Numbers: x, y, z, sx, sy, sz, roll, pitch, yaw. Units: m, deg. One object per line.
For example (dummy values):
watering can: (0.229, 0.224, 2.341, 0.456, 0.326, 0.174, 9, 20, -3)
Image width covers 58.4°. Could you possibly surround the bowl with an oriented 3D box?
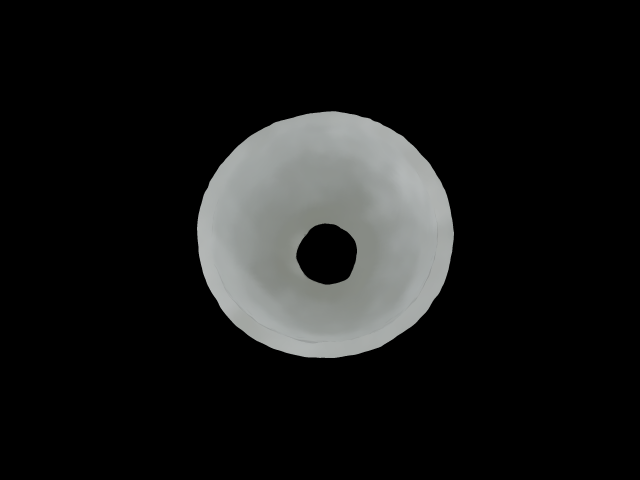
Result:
bowl: (0.004, 0.001, 0.400, 0.167, 0.075, 0.167, 0, 74, 0)
